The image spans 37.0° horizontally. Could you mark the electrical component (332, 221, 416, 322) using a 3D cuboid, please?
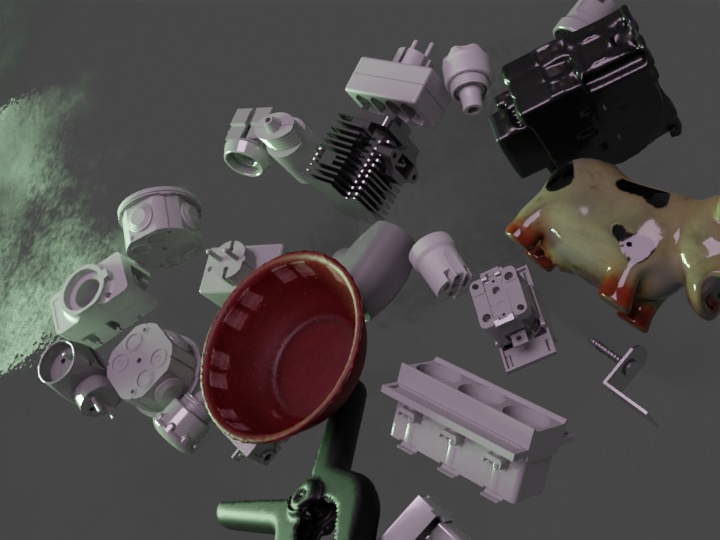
[{"bbox_3d":[0.000,0.000,0.922,0.079,0.043,0.077,5,54,52],"label":"electrical component"}]

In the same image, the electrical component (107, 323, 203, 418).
[{"bbox_3d":[-0.187,0.092,0.984,0.080,0.051,0.080,-15,58,25],"label":"electrical component"}]

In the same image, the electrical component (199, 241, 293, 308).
[{"bbox_3d":[-0.109,-0.002,0.971,0.083,0.076,0.047,-2,64,31],"label":"electrical component"}]

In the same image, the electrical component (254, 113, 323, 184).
[{"bbox_3d":[-0.064,-0.119,1.005,0.043,0.081,0.043,-15,58,25],"label":"electrical component"}]

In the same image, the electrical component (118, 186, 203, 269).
[{"bbox_3d":[-0.192,-0.041,1.044,0.080,0.080,0.051,-25,60,18],"label":"electrical component"}]

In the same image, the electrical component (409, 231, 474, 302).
[{"bbox_3d":[0.068,-0.002,0.887,0.040,0.040,0.046,-37,57,9],"label":"electrical component"}]

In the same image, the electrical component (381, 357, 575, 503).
[{"bbox_3d":[0.083,0.117,0.791,0.121,0.079,0.063,24,108,38],"label":"electrical component"}]

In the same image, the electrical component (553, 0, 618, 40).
[{"bbox_3d":[0.195,-0.211,0.923,0.040,0.040,0.046,27,75,39],"label":"electrical component"}]

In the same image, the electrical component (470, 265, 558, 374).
[{"bbox_3d":[0.116,0.032,0.822,0.042,0.064,0.081,-27,54,18],"label":"electrical component"}]

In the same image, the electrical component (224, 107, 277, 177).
[{"bbox_3d":[-0.104,-0.126,1.057,0.066,0.048,0.055,3,59,33],"label":"electrical component"}]

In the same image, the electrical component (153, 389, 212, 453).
[{"bbox_3d":[-0.147,0.127,0.947,0.062,0.048,0.048,-49,50,-9],"label":"electrical component"}]

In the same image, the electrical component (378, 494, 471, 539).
[{"bbox_3d":[0.028,0.227,0.768,0.063,0.079,0.121,42,90,18],"label":"electrical component"}]

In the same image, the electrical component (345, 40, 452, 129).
[{"bbox_3d":[0.044,-0.179,0.993,0.083,0.047,0.075,18,75,37],"label":"electrical component"}]

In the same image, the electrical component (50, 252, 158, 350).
[{"bbox_3d":[-0.255,0.030,1.057,0.089,0.056,0.050,-33,52,12],"label":"electrical component"}]

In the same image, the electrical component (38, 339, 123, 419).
[{"bbox_3d":[-0.249,0.109,0.996,0.043,0.077,0.079,-46,51,2],"label":"electrical component"}]

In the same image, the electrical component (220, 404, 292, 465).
[{"bbox_3d":[-0.091,0.128,0.909,0.055,0.048,0.066,37,87,32],"label":"electrical component"}]

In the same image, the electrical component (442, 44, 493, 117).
[{"bbox_3d":[0.097,-0.166,0.956,0.043,0.043,0.062,-18,58,22],"label":"electrical component"}]
